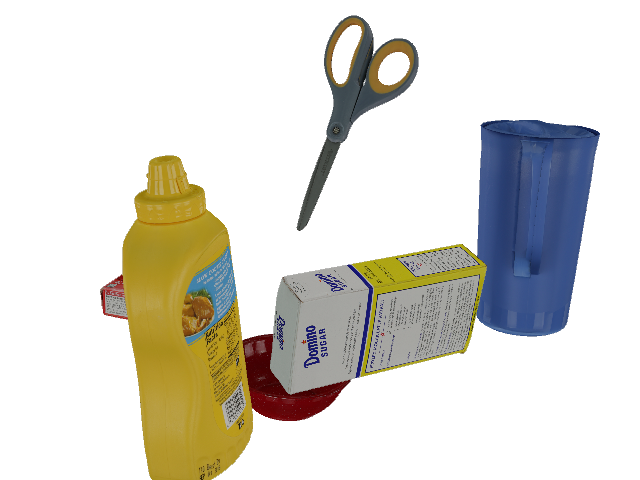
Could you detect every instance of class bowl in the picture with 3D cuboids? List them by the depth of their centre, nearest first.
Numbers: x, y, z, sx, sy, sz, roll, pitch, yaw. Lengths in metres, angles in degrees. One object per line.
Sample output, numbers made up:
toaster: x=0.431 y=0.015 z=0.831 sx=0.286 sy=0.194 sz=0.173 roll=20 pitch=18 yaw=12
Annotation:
bowl: x=-0.041 y=0.175 z=1.317 sx=0.162 sy=0.055 sz=0.162 roll=4 pitch=22 yaw=-2

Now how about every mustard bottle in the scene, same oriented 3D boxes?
mustard bottle: x=-0.081 y=0.043 z=0.643 sx=0.058 sy=0.192 sz=0.096 roll=2 pitch=21 yaw=19

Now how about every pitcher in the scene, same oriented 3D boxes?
pitcher: x=0.241 y=-0.015 z=1.232 sx=0.149 sy=0.243 sz=0.145 roll=-6 pitch=17 yaw=-31

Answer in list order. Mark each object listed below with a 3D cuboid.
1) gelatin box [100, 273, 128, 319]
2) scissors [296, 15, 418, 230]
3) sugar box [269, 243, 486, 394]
gelatin box: x=-0.141 y=0.048 z=0.958 sx=0.089 sy=0.030 sz=0.073 roll=9 pitch=21 yaw=18
scissors: x=0.035 y=-0.105 z=0.968 sx=0.096 sy=0.202 sz=0.016 roll=5 pitch=-5 yaw=15
sugar box: x=0.047 y=0.062 z=0.880 sx=0.176 sy=0.093 sz=0.048 roll=-7 pitch=33 yaw=-25
